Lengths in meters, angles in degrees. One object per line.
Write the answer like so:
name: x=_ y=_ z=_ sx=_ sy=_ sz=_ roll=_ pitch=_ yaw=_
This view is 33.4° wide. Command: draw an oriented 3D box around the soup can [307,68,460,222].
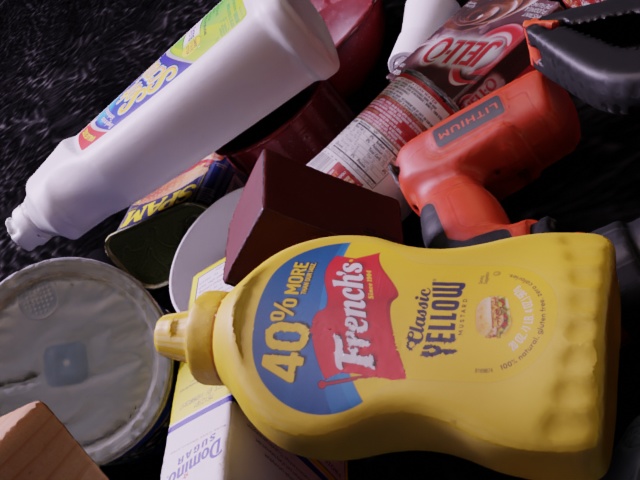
soup can: x=0.038 y=-0.046 z=0.649 sx=0.102 sy=0.068 sz=0.069 roll=-44 pitch=29 yaw=-5

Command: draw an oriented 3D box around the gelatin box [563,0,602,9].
gelatin box: x=0.172 y=-0.134 z=0.609 sx=0.030 sy=0.073 sz=0.089 roll=-39 pitch=29 yaw=-1

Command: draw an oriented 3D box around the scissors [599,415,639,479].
scissors: x=0.123 y=0.086 z=0.384 sx=0.202 sy=0.016 sz=0.096 roll=-50 pitch=15 yaw=0

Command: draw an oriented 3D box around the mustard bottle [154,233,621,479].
mustard bottle: x=0.021 y=0.043 z=0.434 sx=0.192 sy=0.058 sz=0.096 roll=0 pitch=57 yaw=20

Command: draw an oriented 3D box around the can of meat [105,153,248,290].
can of meat: x=-0.097 y=-0.020 z=0.787 sx=0.102 sy=0.057 sz=0.084 roll=-20 pitch=32 yaw=31

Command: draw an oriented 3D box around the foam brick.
foam brick: x=-0.003 y=0.001 z=0.530 sx=0.053 sy=0.078 sz=0.051 roll=-90 pitch=25 yaw=-53

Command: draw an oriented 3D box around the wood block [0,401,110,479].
wood block: x=-0.159 y=0.163 z=0.382 sx=0.091 sy=0.090 sz=0.205 roll=-26 pitch=16 yaw=38

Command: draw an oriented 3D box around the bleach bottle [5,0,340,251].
bleach bottle: x=-0.106 y=-0.072 z=0.693 sx=0.251 sy=0.068 sz=0.102 roll=-37 pitch=28 yaw=14

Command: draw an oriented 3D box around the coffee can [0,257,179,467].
coffee can: x=-0.121 y=0.071 z=0.575 sx=0.102 sy=0.103 sz=0.140 roll=-45 pitch=-8 yaw=-8

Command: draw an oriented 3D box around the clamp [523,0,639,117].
clamp: x=0.189 y=-0.083 z=0.497 sx=0.210 sy=0.036 sz=0.164 roll=5 pitch=42 yaw=33

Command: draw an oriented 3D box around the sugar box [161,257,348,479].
sugar box: x=-0.027 y=0.092 z=0.511 sx=0.048 sy=0.093 sz=0.176 roll=-29 pitch=30 yaw=23

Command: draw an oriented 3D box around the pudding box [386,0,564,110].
pudding box: x=0.104 y=-0.115 z=0.690 sx=0.090 sy=0.039 sz=0.114 roll=-42 pitch=22 yaw=-3

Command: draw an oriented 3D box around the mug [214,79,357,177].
mug: x=-0.020 y=-0.061 z=0.723 sx=0.117 sy=0.081 sz=0.093 roll=-9 pitch=42 yaw=44

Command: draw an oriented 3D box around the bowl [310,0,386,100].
bowl: x=-0.004 y=-0.146 z=0.851 sx=0.162 sy=0.055 sz=0.162 roll=-29 pitch=31 yaw=19

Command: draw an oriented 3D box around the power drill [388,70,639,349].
power drill: x=0.109 y=-0.011 z=0.528 sx=0.185 sy=0.057 sz=0.187 roll=-28 pitch=30 yaw=17
